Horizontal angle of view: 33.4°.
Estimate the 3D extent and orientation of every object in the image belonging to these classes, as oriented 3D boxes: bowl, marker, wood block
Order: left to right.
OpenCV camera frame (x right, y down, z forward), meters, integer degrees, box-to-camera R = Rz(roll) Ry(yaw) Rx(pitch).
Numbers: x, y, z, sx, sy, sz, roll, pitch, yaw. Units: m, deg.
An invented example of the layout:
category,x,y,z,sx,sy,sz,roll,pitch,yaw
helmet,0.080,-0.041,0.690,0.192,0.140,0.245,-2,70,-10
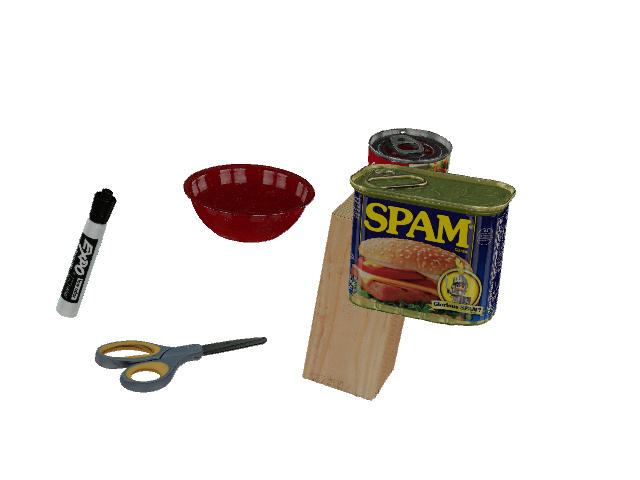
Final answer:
category,x,y,z,sx,sy,sz,roll,pitch,yaw
marker,-0.199,0.011,0.908,0.020,0.121,0.020,20,21,-8
bowl,-0.089,-0.041,1.316,0.162,0.055,0.162,4,25,-2
wood block,0.050,0.062,1.208,0.090,0.206,0.090,17,24,15

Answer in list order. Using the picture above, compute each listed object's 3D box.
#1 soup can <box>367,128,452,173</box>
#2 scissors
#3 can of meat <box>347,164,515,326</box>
category,x,y,z,sx,sy,sz,roll,pitch,yaw
soup can,0.071,-0.034,0.887,0.068,0.102,0.068,2,28,-1
scissors,-0.141,0.132,1.160,0.201,0.016,0.096,1,26,-21
can of meat,0.068,0.003,0.686,0.102,0.084,0.057,11,22,20
